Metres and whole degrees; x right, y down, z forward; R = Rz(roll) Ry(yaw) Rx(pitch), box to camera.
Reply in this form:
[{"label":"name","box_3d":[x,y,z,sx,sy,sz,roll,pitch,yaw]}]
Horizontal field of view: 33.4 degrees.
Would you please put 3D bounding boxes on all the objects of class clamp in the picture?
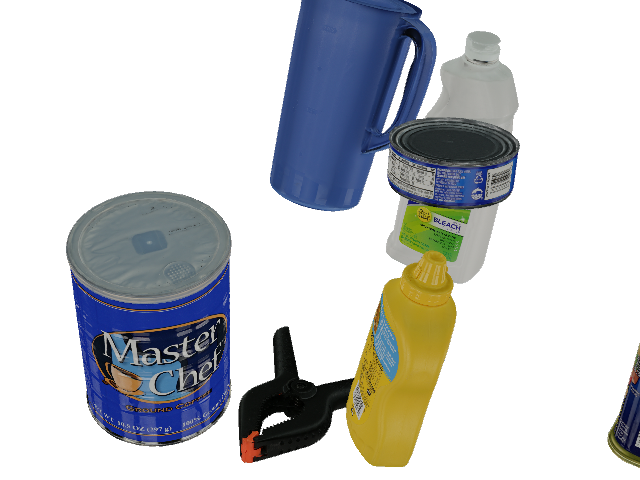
[{"label":"clamp","box_3d":[-0.010,0.162,1.086,0.165,0.036,0.209,13,29,19]}]

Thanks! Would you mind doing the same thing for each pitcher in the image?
[{"label":"pitcher","box_3d":[0.028,-0.156,1.186,0.145,0.243,0.149,10,21,-10]}]

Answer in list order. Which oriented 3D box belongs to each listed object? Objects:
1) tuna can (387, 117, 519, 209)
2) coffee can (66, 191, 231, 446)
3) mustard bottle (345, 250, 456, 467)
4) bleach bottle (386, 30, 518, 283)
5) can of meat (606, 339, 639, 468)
[{"label":"tuna can","box_3d":[0.087,-0.052,0.709,0.086,0.034,0.086,2,26,-1]},{"label":"coffee can","box_3d":[-0.111,0.053,0.712,0.103,0.140,0.103,2,40,-2]},{"label":"mustard bottle","box_3d":[0.069,0.088,0.871,0.058,0.192,0.096,5,36,-12]},{"label":"bleach bottle","box_3d":[0.128,-0.082,1.021,0.103,0.251,0.068,23,40,22]},{"label":"can of meat","box_3d":[0.232,0.088,0.690,0.057,0.084,0.101,22,38,24]}]
